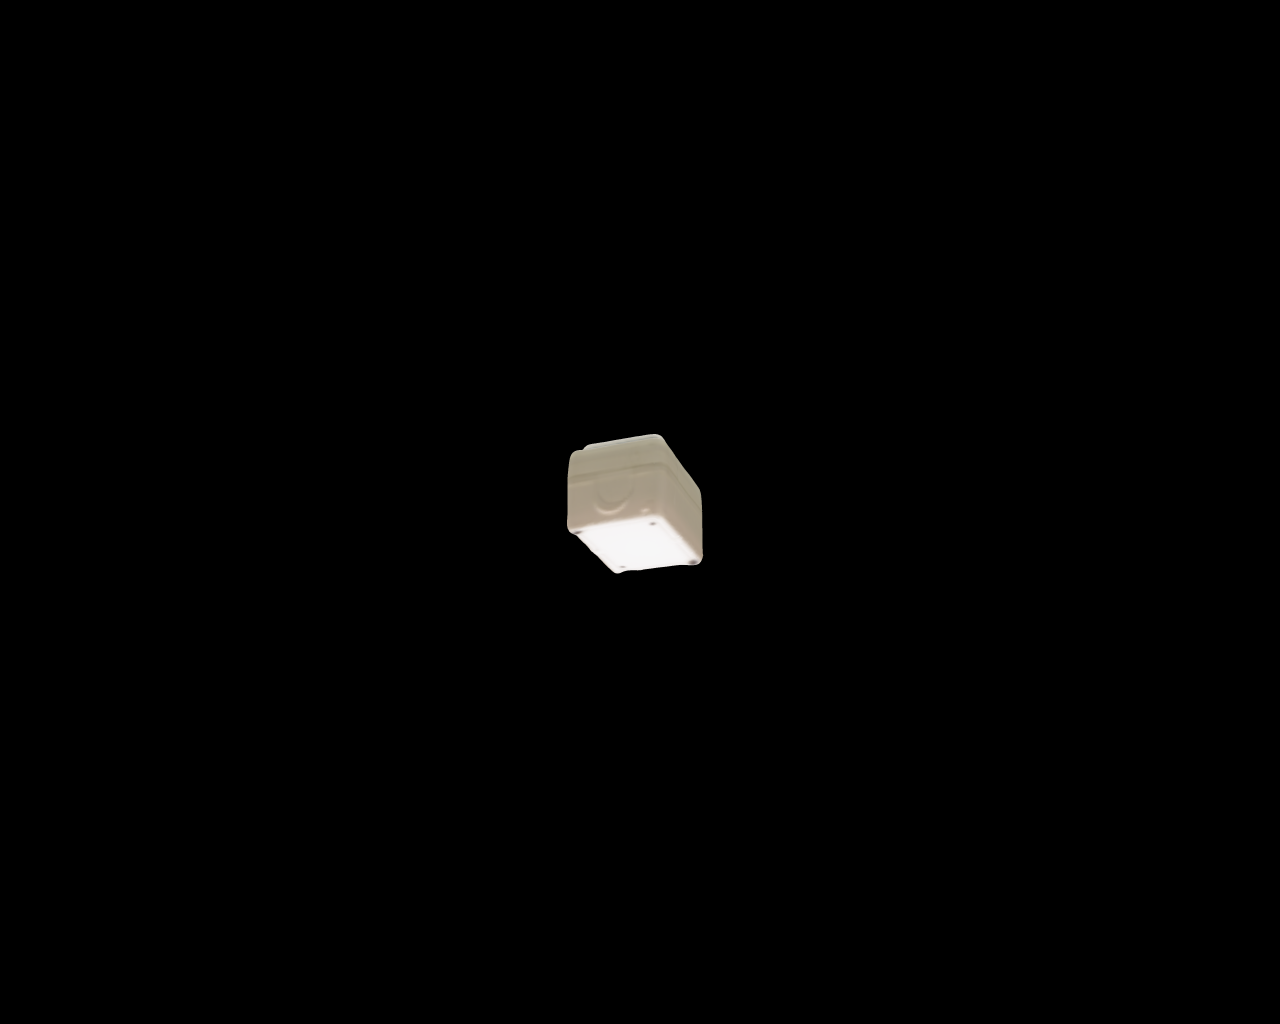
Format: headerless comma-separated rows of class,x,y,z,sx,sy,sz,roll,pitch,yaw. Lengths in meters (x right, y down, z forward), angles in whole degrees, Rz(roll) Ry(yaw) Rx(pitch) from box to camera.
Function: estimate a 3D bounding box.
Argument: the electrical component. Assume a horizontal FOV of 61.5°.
electrical component,0.001,-0.003,0.650,0.062,0.061,0.096,-8,-26,18
